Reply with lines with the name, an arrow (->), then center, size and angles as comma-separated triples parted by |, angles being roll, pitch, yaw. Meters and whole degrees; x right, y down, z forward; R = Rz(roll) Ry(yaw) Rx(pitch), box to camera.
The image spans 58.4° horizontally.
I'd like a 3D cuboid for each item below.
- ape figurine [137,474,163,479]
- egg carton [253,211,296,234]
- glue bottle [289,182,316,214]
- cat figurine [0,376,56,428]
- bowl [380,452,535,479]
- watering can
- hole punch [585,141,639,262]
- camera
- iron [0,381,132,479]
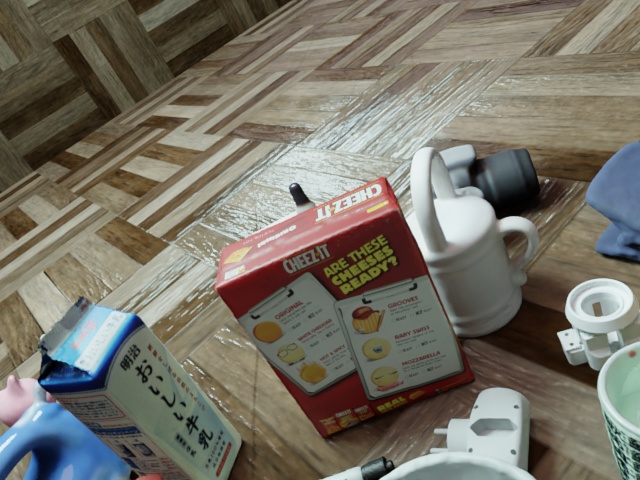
ape figurine -> -0.139, 0.248, 0.520 | 0.076, 0.092, 0.077 | -40, 32, -17
egg carton -> -0.035, 0.013, 0.809 | 0.150, 0.069, 0.107 | -29, 30, 0
glue bottle -> 0.006, 0.002, 0.688 | 0.077, 0.173, 0.037 | 4, 43, 42
cat figurine -> -0.354, 0.221, 0.713 | 0.067, 0.118, 0.127 | -41, 32, -19
bowl -> 0.092, 0.231, 0.373 | 0.167, 0.075, 0.167 | -21, 31, 14
watering can -> 0.122, 0.000, 0.575 | 0.172, 0.194, 0.101 | -22, 31, 11
hole punch -> 0.332, -0.038, 0.561 | 0.109, 0.091, 0.100 | -42, 33, -21
camera -> 0.195, -0.063, 0.702 | 0.136, 0.101, 0.143 | -19, 32, 17
iron -> -0.301, 0.274, 0.566 | 0.118, 0.142, 0.258 | -12, 34, 27
